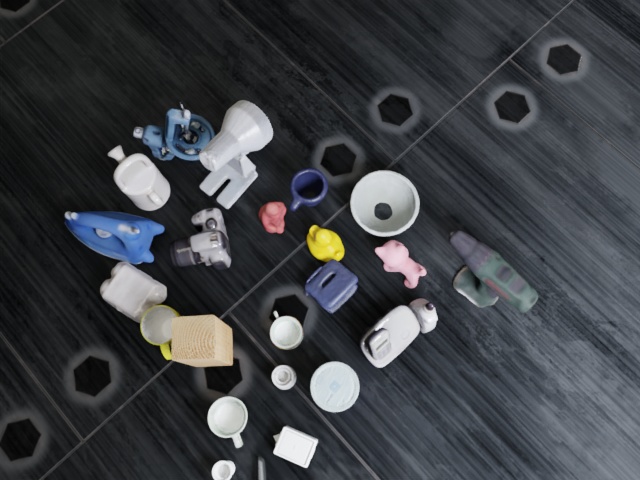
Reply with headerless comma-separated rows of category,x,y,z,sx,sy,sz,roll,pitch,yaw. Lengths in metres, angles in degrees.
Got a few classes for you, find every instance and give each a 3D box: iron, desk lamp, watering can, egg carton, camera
iron,-0.516,-0.029,1.364,0.258,0.141,0.119,13,75,5
desk lamp,-0.206,-0.205,1.369,0.118,0.213,0.203,35,78,11
watering can,-0.440,-0.151,1.369,0.172,0.194,0.101,25,76,8
egg carton,-0.442,0.125,1.356,0.150,0.069,0.107,29,77,9
camera,-0.292,0.003,1.371,0.137,0.101,0.143,-12,74,-2

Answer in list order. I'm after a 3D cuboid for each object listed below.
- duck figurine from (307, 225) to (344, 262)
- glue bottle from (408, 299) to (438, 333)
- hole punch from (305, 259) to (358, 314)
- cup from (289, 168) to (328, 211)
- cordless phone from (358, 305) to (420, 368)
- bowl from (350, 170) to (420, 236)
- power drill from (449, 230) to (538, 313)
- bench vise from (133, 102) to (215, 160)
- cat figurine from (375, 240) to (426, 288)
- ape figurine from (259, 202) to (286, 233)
duck figurine,0.013,0.005,1.372,0.104,0.086,0.077,43,80,12
glue bottle,0.235,0.161,1.278,0.037,0.173,0.078,-27,75,-6
hole punch,0.024,0.106,1.341,0.101,0.091,0.109,43,79,12
cup,-0.033,-0.108,1.400,0.091,0.095,0.118,34,78,10
cordless phone,0.156,0.205,1.261,0.148,0.185,0.094,-44,77,-10
bowl,0.156,-0.080,1.399,0.167,0.075,0.167,0,74,1
power drill,0.366,0.080,1.280,0.229,0.208,0.076,38,78,11
bench vise,-0.353,-0.250,1.382,0.207,0.220,0.121,-11,74,-2
cat figurine,0.191,0.047,1.340,0.127,0.118,0.067,35,78,10
ape figurine,-0.115,-0.064,1.391,0.076,0.092,0.078,39,79,11
